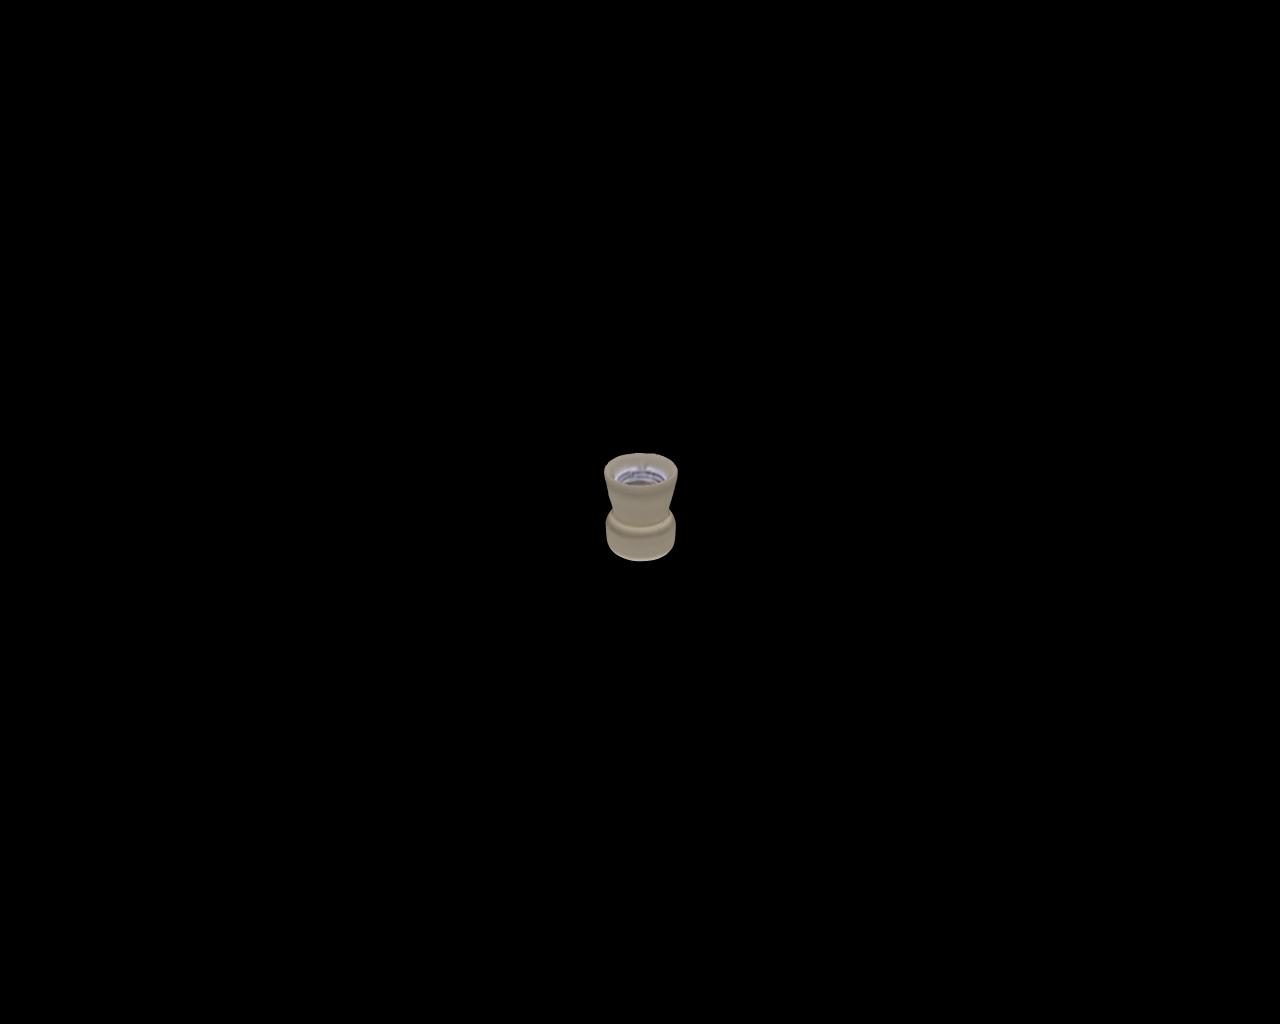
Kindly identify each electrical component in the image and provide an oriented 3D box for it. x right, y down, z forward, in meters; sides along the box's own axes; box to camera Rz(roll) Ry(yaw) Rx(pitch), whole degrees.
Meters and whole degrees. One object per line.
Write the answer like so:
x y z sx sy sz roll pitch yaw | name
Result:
0.001 -0.003 0.650 0.045 0.055 0.045 0 31 0 | electrical component
